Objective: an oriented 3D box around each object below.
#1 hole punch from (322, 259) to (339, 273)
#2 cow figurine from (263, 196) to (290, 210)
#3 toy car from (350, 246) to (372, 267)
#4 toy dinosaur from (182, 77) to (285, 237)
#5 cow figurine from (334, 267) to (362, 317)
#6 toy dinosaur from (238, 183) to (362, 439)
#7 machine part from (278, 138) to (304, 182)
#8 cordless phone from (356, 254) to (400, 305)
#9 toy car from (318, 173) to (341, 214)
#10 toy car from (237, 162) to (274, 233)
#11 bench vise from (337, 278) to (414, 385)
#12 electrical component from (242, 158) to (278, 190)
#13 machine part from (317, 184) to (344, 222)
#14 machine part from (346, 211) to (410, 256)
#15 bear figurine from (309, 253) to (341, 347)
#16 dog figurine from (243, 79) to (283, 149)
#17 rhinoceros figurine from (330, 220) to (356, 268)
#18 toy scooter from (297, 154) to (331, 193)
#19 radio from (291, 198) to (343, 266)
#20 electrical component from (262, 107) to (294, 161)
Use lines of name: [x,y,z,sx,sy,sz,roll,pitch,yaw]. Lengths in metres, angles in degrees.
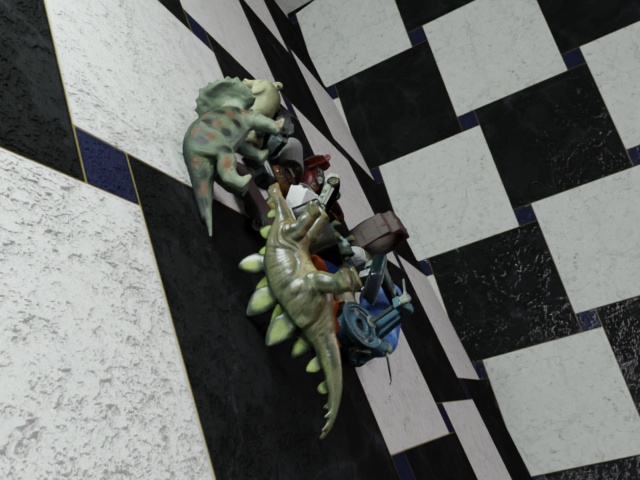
hole punch: [0.008,0.085,1.217,0.115,0.092,0.142,61,-12,-4]
cow figurine: [-0.090,-0.034,1.253,0.167,0.068,0.098,67,8,20]
toy car: [0.104,0.070,1.608,0.161,0.103,0.109,52,16,-35]
toy dinosaur: [-0.201,-0.191,1.068,0.192,0.131,0.405,28,43,-4]
cow figurine: [0.058,0.143,1.358,0.127,0.085,0.195,52,20,-35]
toy dinosaur: [-0.028,0.095,0.953,0.105,0.199,0.471,34,30,-60]
machine part: [-0.089,-0.241,1.612,0.079,0.079,0.243,52,18,-28]
cordless phone: [0.167,0.141,1.390,0.184,0.089,0.146,60,20,-12]
toy car: [0.016,-0.115,1.613,0.073,0.056,0.202,83,27,-51]
toy car: [-0.149,-0.087,1.178,0.202,0.053,0.089,59,19,12]
bench vise: [0.128,0.201,1.220,0.223,0.240,0.129,33,31,-27]
electrical component: [-0.142,-0.158,1.340,0.074,0.048,0.119,28,36,-62]
machine part: [0.010,-0.122,1.749,0.179,0.056,0.179,52,18,-24]
machine part: [0.191,-0.008,1.838,0.201,0.201,0.087,29,32,-62]
bear figurine: [-0.009,0.123,1.105,0.195,0.132,0.120,45,-8,-28]
dog figurine: [-0.152,-0.319,1.391,0.121,0.172,0.191,30,24,-41]
rhinoceros figurine: [0.042,0.023,1.501,0.073,0.112,0.190,8,36,-42]
toy scooter: [-0.023,-0.203,1.642,0.075,0.135,0.184,52,18,-32]
radio: [-0.003,-0.004,1.345,0.229,0.073,0.131,67,-1,-74]
electrical component: [-0.124,-0.284,1.458,0.058,0.115,0.134,31,28,-22]
